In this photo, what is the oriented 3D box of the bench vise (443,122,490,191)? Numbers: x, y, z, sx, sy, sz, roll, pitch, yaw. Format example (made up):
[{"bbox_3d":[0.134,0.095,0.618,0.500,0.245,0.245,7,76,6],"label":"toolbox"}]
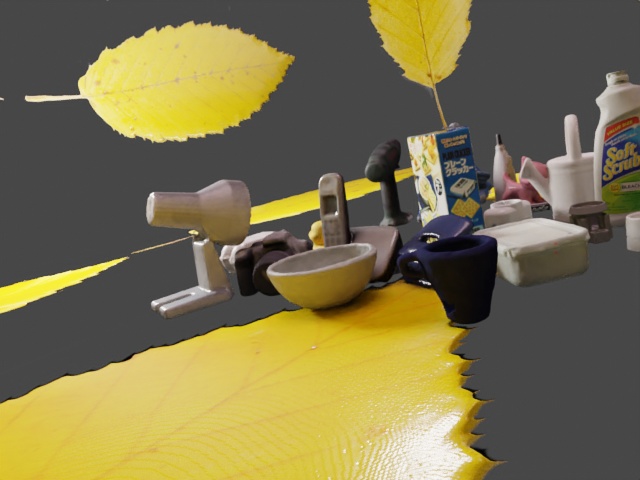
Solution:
[{"bbox_3d":[0.315,-0.146,1.246,0.121,0.220,0.207,-11,10,4],"label":"bench vise"}]

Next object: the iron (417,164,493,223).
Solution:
[{"bbox_3d":[0.323,-0.143,1.456,0.259,0.141,0.118,-20,12,-38],"label":"iron"}]

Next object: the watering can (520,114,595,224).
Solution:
[{"bbox_3d":[0.466,-0.133,1.064,0.173,0.194,0.101,-12,10,2],"label":"watering can"}]

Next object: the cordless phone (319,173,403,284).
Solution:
[{"bbox_3d":[0.057,-0.021,0.938,0.147,0.185,0.094,-4,13,40],"label":"cordless phone"}]

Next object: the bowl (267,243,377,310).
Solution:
[{"bbox_3d":[0.009,0.060,0.856,0.167,0.075,0.167,-12,10,2],"label":"bowl"}]

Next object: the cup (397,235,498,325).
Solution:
[{"bbox_3d":[0.154,0.051,0.672,0.117,0.095,0.092,-9,10,17],"label":"cup"}]

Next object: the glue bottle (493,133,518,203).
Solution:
[{"bbox_3d":[0.444,-0.172,1.386,0.037,0.173,0.078,-3,13,42],"label":"glue bottle"}]

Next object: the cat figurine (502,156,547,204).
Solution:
[{"bbox_3d":[0.464,-0.132,1.290,0.067,0.118,0.127,-18,11,-32],"label":"cat figurine"}]

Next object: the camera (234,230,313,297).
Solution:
[{"bbox_3d":[-0.088,0.043,0.997,0.143,0.101,0.137,-10,10,11],"label":"camera"}]

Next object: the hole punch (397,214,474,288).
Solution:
[{"bbox_3d":[0.175,0.015,0.864,0.101,0.091,0.108,-16,10,-22],"label":"hole punch"}]

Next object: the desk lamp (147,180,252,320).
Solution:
[{"bbox_3d":[-0.213,0.007,1.022,0.204,0.213,0.117,-18,11,-30],"label":"desk lamp"}]

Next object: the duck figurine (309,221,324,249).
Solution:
[{"bbox_3d":[0.011,0.004,1.150,0.078,0.086,0.104,-17,11,-28],"label":"duck figurine"}]

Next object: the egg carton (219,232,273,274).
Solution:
[{"bbox_3d":[-0.136,0.027,1.247,0.151,0.069,0.107,-18,12,-34],"label":"egg carton"}]

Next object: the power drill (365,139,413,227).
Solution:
[{"bbox_3d":[0.176,-0.144,1.444,0.075,0.208,0.230,-8,10,22],"label":"power drill"}]
